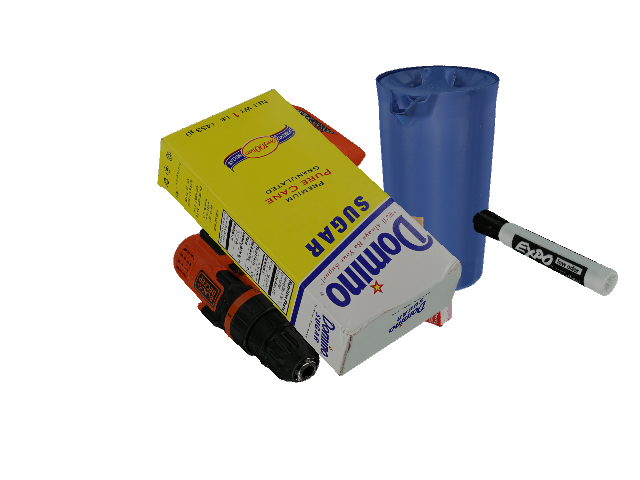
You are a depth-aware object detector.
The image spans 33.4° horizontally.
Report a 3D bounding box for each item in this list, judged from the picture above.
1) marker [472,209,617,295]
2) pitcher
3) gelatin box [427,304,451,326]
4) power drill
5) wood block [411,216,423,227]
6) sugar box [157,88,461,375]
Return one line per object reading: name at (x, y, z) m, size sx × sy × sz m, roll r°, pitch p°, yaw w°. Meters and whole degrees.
marker at (0.157, 0.006, 0.762) m, size 0.020 × 0.020 × 0.121 m, roll 0°, pitch 23°, yaw -45°
pitcher at (0.137, -0.073, 1.204) m, size 0.149 × 0.243 × 0.145 m, roll -6°, pitch 22°, yaw -9°
gelatin box at (0.130, 0.058, 1.366) m, size 0.073 × 0.089 × 0.030 m, roll 18°, pitch 34°, yaw 36°
power drill at (-0.036, -0.004, 0.848) m, size 0.057 × 0.188 × 0.185 m, roll 6°, pitch 25°, yaw -45°
wood block at (-0.002, 0.021, 1.091) m, size 0.206 × 0.091 × 0.090 m, roll 6°, pitch 21°, yaw 3°
sugar box at (-0.009, -0.011, 0.635) m, size 0.093 × 0.048 × 0.176 m, roll -30°, pitch 59°, yaw -32°
